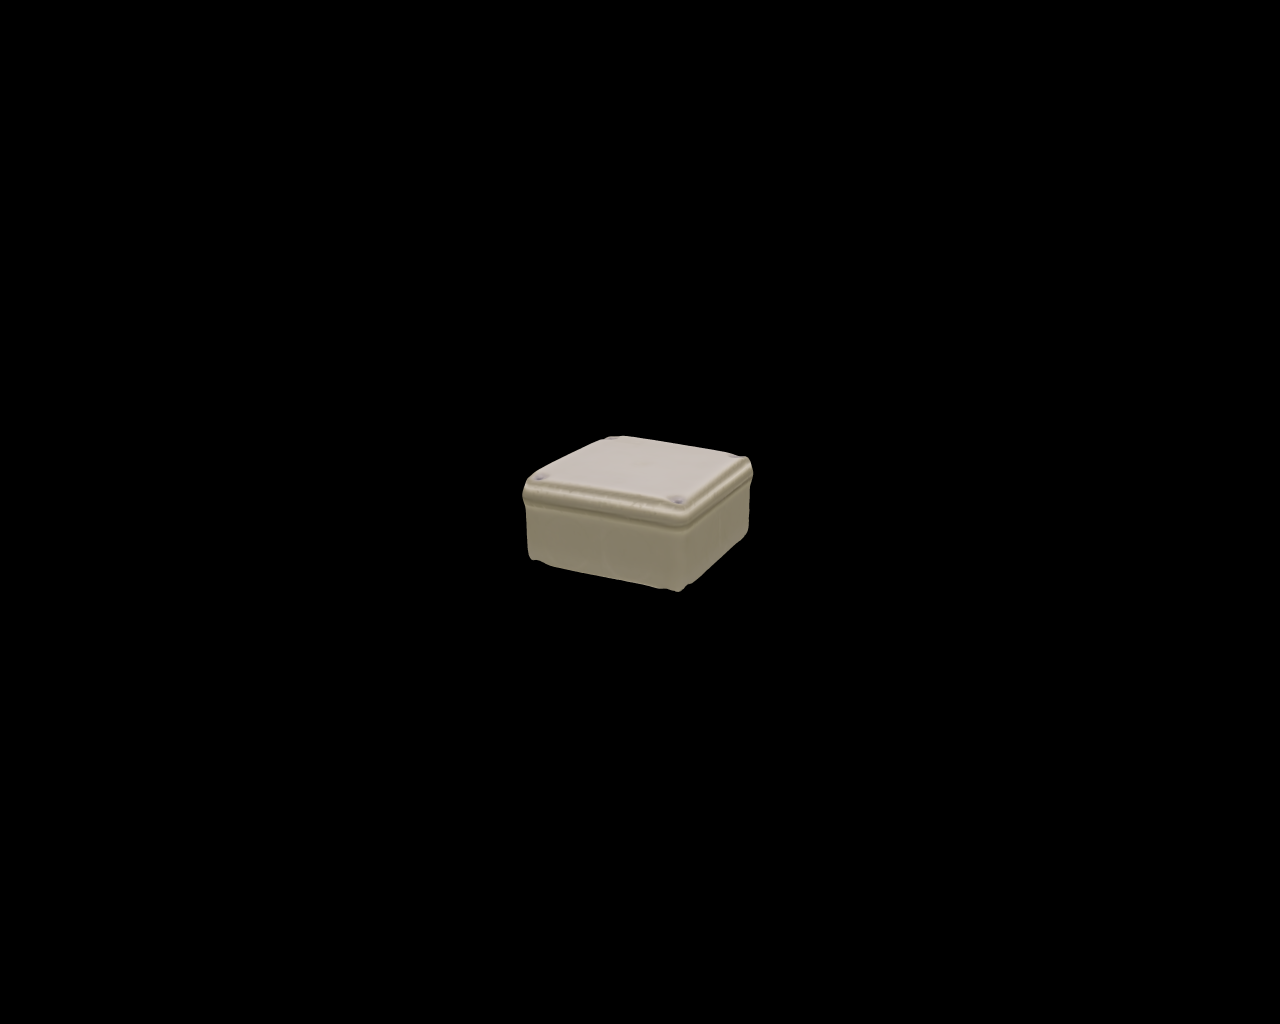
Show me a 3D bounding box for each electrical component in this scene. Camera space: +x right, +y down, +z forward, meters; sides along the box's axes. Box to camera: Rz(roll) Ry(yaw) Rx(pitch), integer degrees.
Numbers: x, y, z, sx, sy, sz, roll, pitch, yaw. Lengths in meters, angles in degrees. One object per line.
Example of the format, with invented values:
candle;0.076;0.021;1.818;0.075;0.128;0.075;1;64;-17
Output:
electrical component;0.001;-0.003;0.650;0.109;0.056;0.109;10;23;26
